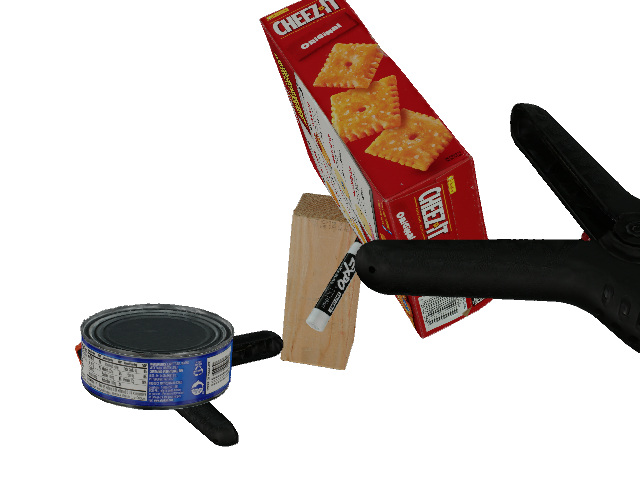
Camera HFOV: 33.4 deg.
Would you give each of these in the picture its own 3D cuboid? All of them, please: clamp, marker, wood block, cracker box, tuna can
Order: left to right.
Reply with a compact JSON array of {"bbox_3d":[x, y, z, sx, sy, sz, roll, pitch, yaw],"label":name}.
[{"bbox_3d":[-0.092,0.065,0.603,0.086,0.034,0.086,4,14,-1],"label":"tuna can"},{"bbox_3d":[-0.117,0.103,0.887,0.172,0.039,0.120,16,37,21],"label":"clamp"},{"bbox_3d":[0.005,0.053,1.398,0.090,0.206,0.090,8,23,6],"label":"wood block"},{"bbox_3d":[0.023,0.032,1.021,0.020,0.121,0.020,28,-18,10],"label":"marker"},{"bbox_3d":[0.044,-0.060,0.781,0.072,0.214,0.164,-26,-40,-5],"label":"cracker box"},{"bbox_3d":[0.132,0.012,0.487,0.210,0.036,0.164,31,49,31],"label":"clamp"}]

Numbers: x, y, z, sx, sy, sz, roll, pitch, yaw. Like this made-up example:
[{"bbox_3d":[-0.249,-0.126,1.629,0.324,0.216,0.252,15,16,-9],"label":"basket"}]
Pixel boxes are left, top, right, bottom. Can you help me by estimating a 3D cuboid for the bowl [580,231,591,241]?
[{"bbox_3d":[0.362,0.028,1.157,0.162,0.055,0.162,-1,26,0],"label":"bowl"}]
